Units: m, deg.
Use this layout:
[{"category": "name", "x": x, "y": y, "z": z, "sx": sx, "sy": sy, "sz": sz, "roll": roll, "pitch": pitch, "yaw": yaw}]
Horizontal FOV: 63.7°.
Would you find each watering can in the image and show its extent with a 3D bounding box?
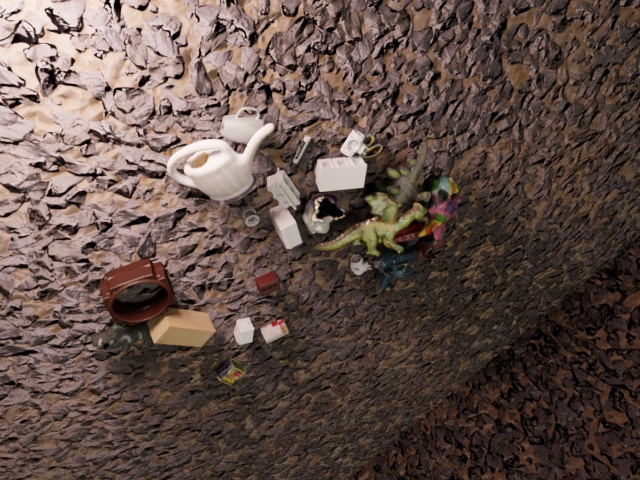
[{"category": "watering can", "x": -0.246, "y": -0.203, "z": 1.421, "sx": 0.346, "sy": 0.106, "sz": 0.220, "roll": -14, "pitch": 145, "yaw": 17}]

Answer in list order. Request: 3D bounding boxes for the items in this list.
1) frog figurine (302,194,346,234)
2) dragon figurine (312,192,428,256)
[{"category": "frog figurine", "x": 0.005, "y": -0.088, "z": 1.752, "sx": 0.138, "sy": 0.123, "sz": 0.157, "roll": -28, "pitch": 175, "yaw": -17}, {"category": "dragon figurine", "x": 0.182, "y": -0.065, "z": 1.787, "sx": 0.411, "sy": 0.125, "sz": 0.237, "roll": -4, "pitch": 123, "yaw": -13}]
